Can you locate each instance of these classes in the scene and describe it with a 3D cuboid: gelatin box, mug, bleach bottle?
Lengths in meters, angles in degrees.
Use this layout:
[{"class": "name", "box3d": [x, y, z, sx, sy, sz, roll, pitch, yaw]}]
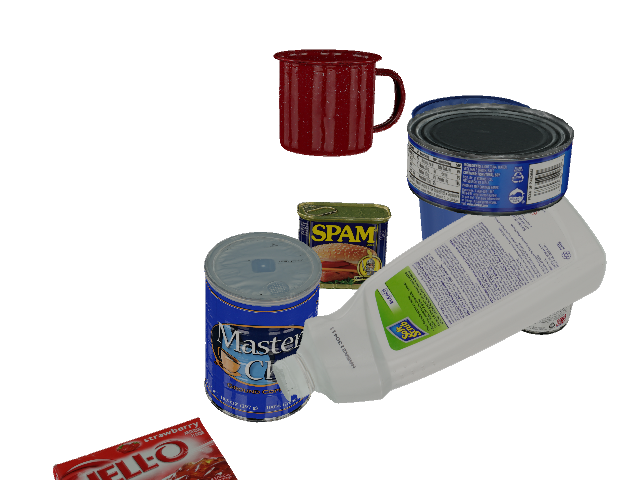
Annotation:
[{"class": "gelatin box", "box3d": [-0.094, 0.138, 0.584, 0.089, 0.030, 0.073, -15, 28, -20]}, {"class": "mug", "box3d": [0.017, -0.120, 0.924, 0.117, 0.081, 0.093, -4, 17, -16]}, {"class": "bleach bottle", "box3d": [0.079, 0.044, 0.785, 0.250, 0.103, 0.068, -25, -32, -12]}]

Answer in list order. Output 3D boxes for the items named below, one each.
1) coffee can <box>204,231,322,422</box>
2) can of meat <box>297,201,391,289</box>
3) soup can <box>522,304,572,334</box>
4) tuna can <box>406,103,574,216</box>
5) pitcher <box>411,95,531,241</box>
[{"class": "coffee can", "box3d": [-0.054, 0.078, 0.965, 0.103, 0.140, 0.103, 3, 34, -2]}, {"class": "can of meat", "box3d": [0.024, 0.006, 1.170, 0.102, 0.084, 0.057, 2, 18, -3]}, {"class": "soup can", "box3d": [0.216, 0.032, 1.037, 0.068, 0.102, 0.068, 0, 37, 0]}, {"class": "tuna can", "box3d": [0.088, -0.043, 0.559, 0.086, 0.034, 0.086, 0, 25, 0]}, {"class": "pitcher", "box3d": [0.186, -0.047, 1.269, 0.149, 0.243, 0.145, -1, 24, 5]}]
